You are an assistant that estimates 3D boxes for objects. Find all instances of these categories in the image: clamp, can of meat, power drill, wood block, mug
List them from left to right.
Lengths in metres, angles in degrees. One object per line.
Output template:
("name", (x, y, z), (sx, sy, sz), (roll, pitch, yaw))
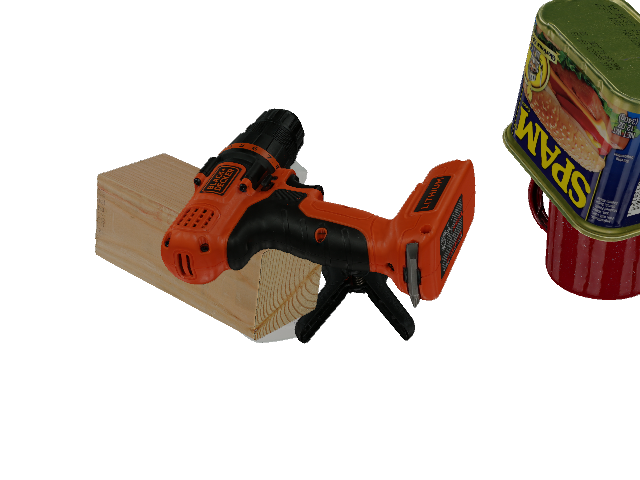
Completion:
("wood block", (-0.105, 0.001, 0.989), (0.206, 0.090, 0.090), (24, 31, 31))
("power drill", (0.007, -0.028, 0.729), (0.188, 0.057, 0.184), (7, 41, 21))
("clamp", (0.047, 0.042, 1.119), (0.120, 0.171, 0.039), (8, -39, 8))
("mug", (0.198, -0.015, 0.778), (0.093, 0.081, 0.117), (-26, 37, -33))
("can of meat", (0.142, -0.065, 0.542), (0.057, 0.084, 0.102), (-14, 47, -18))

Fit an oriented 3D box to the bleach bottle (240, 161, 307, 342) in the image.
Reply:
("bleach bottle", (-0.048, -0.002, 1.323), (0.102, 0.251, 0.068), (-9, 24, -34))
